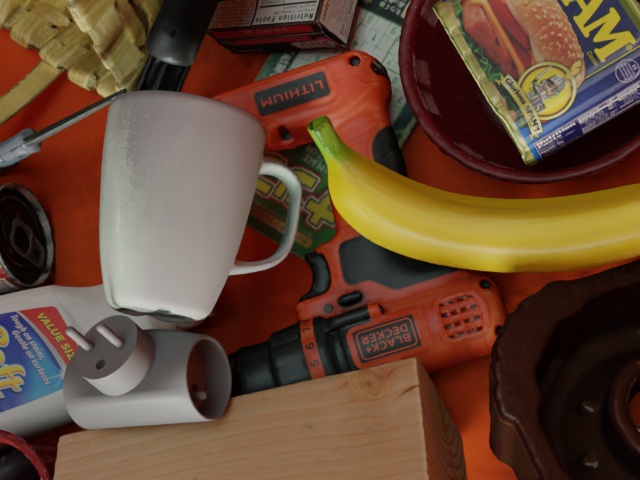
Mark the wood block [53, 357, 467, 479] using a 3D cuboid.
[{"bbox_3d":[-0.031,0.141,0.562,0.206,0.090,0.091,-15,48,15],"label":"wood block"}]

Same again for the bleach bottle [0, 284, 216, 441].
[{"bbox_3d":[-0.185,0.071,0.662,0.251,0.068,0.102,-22,72,11],"label":"bleach bottle"}]

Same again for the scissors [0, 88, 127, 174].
[{"bbox_3d":[-0.199,-0.050,0.646,0.202,0.096,0.016,-15,100,53],"label":"scissors"}]

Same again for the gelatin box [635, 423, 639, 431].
[{"bbox_3d":[0.165,0.135,0.539,0.089,0.030,0.073,25,86,23],"label":"gelatin box"}]

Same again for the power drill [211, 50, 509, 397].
[{"bbox_3d":[-0.004,0.001,0.604,0.184,0.057,0.188,-17,81,6],"label":"power drill"}]

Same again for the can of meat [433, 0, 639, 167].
[{"bbox_3d":[0.117,-0.100,0.539,0.084,0.057,0.102,-31,70,12],"label":"can of meat"}]

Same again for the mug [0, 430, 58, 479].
[{"bbox_3d":[-0.171,0.171,0.619,0.093,0.081,0.117,6,80,24],"label":"mug"}]

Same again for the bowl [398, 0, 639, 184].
[{"bbox_3d":[0.128,-0.102,0.596,0.162,0.055,0.162,-5,76,18],"label":"bowl"}]

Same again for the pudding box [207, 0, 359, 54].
[{"bbox_3d":[-0.016,-0.173,0.660,0.090,0.039,0.113,5,77,35],"label":"pudding box"}]

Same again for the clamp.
[{"bbox_3d":[-0.062,-0.153,0.597,0.036,0.165,0.210,23,78,-11],"label":"clamp"}]

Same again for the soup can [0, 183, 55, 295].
[{"bbox_3d":[-0.234,0.007,0.690,0.102,0.068,0.068,-13,73,17],"label":"soup can"}]

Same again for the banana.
[{"bbox_3d":[0.087,-0.013,0.531,0.198,0.070,0.037,10,50,10],"label":"banana"}]
